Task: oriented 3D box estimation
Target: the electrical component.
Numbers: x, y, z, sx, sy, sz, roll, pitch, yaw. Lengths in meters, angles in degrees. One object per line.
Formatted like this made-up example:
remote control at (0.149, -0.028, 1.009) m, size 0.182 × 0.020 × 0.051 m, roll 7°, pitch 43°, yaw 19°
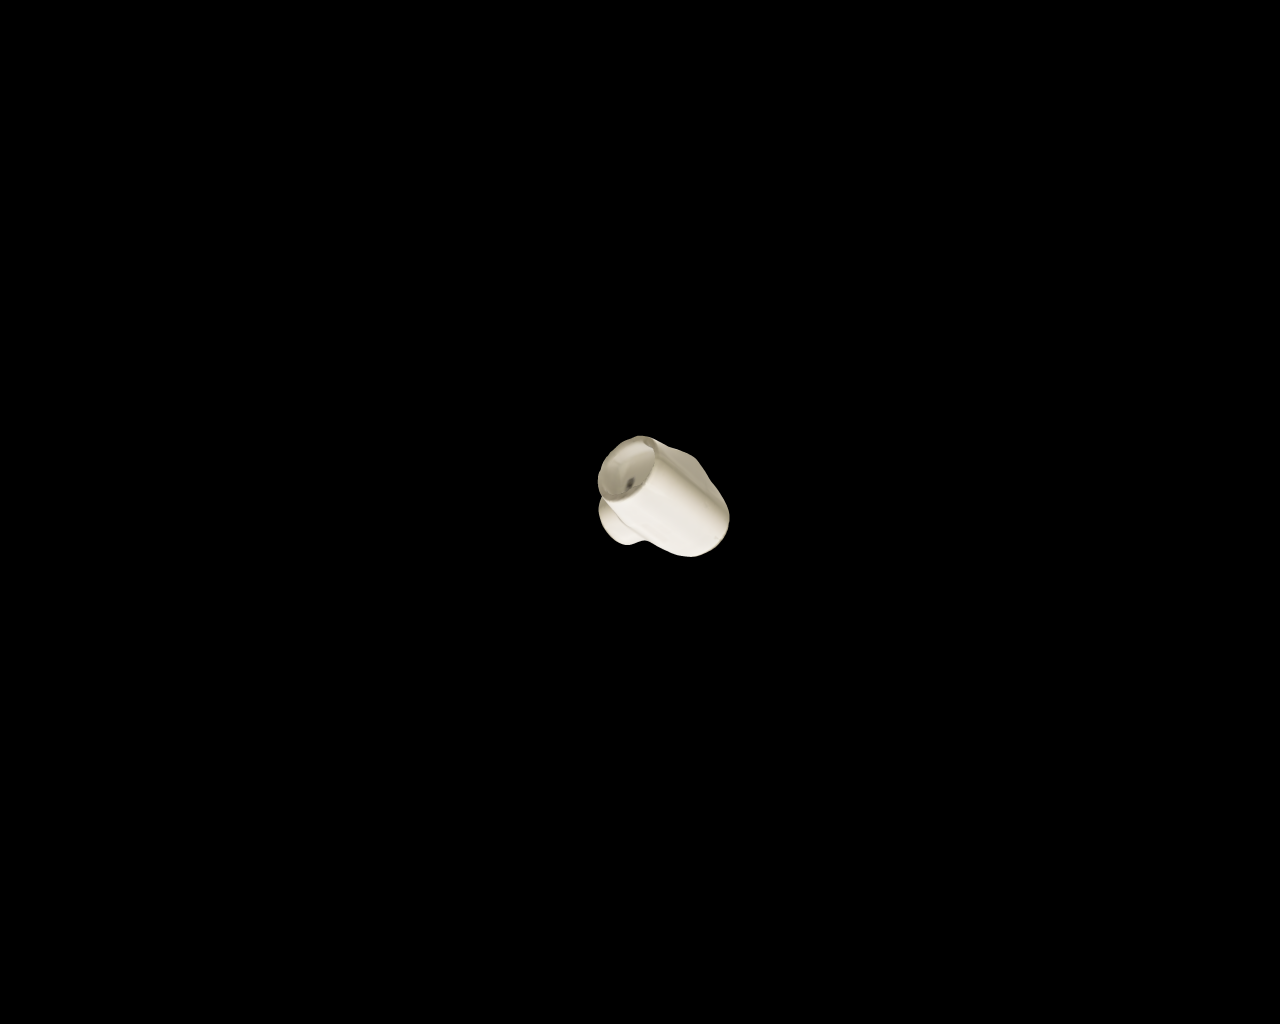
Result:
electrical component at (0.001, -0.003, 0.650) m, size 0.079 × 0.043 × 0.077 m, roll -22°, pitch -39°, yaw 30°
